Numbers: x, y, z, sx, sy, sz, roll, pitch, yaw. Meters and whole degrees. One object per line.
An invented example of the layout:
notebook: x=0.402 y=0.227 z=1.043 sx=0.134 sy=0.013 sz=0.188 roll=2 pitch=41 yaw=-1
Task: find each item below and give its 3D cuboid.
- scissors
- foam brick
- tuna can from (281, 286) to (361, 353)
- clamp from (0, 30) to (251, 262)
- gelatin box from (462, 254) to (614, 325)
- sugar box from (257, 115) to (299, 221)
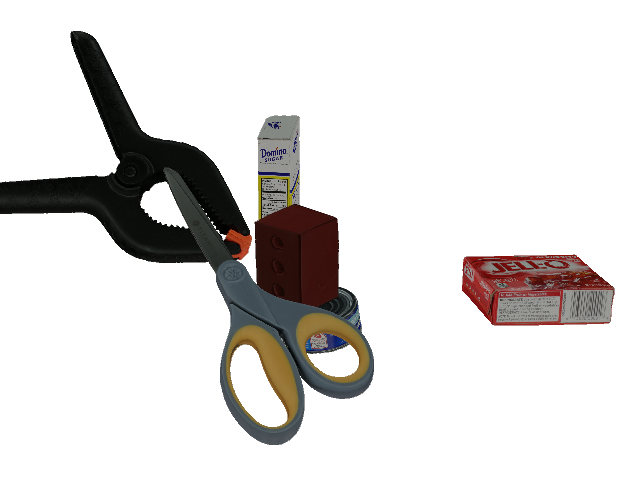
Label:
scissors: x=-0.031 y=0.026 z=0.630 sx=0.096 sy=0.202 sz=0.016 roll=-8 pitch=-36 yaw=-12
foam brick: x=-0.020 y=0.016 z=0.919 sx=0.053 sy=0.078 sz=0.051 roll=17 pitch=28 yaw=40
tuna can: x=-0.001 y=0.081 z=1.116 sx=0.086 sy=0.034 sz=0.086 roll=-7 pitch=27 yaw=3
clamp: x=-0.140 y=-0.055 z=0.787 sx=0.210 sy=0.164 sz=0.036 roll=24 pitch=-19 yaw=-1
gelatin box: x=0.153 y=0.034 z=0.759 sx=0.089 sy=0.030 sz=0.073 roll=0 pitch=17 yaw=-8
sugar box: x=-0.049 y=-0.051 z=1.258 sx=0.048 sy=0.176 sz=0.093 roll=0 pitch=23 yaw=5
